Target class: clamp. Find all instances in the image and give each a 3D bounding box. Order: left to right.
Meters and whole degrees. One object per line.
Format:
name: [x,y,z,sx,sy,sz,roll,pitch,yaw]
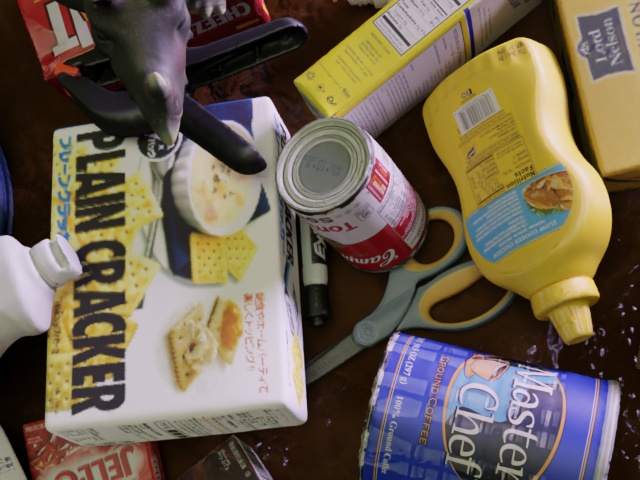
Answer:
clamp: [-0.096,-0.093,0.702,0.172,0.039,0.120,-3,52,15]

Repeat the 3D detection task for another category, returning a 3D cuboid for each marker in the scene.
marker: [-0.005,0.001,0.736,0.020,0.020,0.121,-6,73,10]

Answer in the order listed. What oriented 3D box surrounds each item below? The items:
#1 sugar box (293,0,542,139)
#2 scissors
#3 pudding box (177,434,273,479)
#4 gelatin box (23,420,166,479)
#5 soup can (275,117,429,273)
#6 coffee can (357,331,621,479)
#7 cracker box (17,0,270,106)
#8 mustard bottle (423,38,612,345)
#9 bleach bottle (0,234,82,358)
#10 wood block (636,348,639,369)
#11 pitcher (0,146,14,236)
sugar box: [0.069,-0.135,0.716,0.176,0.093,0.048,-41,76,1]
scissors: [0.034,0.043,0.730,0.202,0.016,0.096,-19,75,7]
pudding box: [-0.057,0.198,0.684,0.090,0.039,0.114,-38,57,3]
gelatin box: [-0.155,0.153,0.739,0.089,0.030,0.073,-16,77,8]
soup can: [0.022,-0.028,0.692,0.069,0.102,0.068,-11,64,22]
coffee can: [0.104,0.121,0.657,0.140,0.102,0.103,12,82,13]
cracker box: [-0.152,-0.232,0.787,0.164,0.072,0.214,-23,77,6]
mustard bottle: [0.132,-0.025,0.678,0.096,0.058,0.191,-32,62,36]
bleach bottle: [-0.260,0.080,0.672,0.251,0.068,0.102,-31,77,1]
wood block: [0.306,0.056,0.636,0.206,0.090,0.090,12,82,13]
pitcher: [-0.356,-0.034,0.767,0.243,0.149,0.145,-4,122,13]
